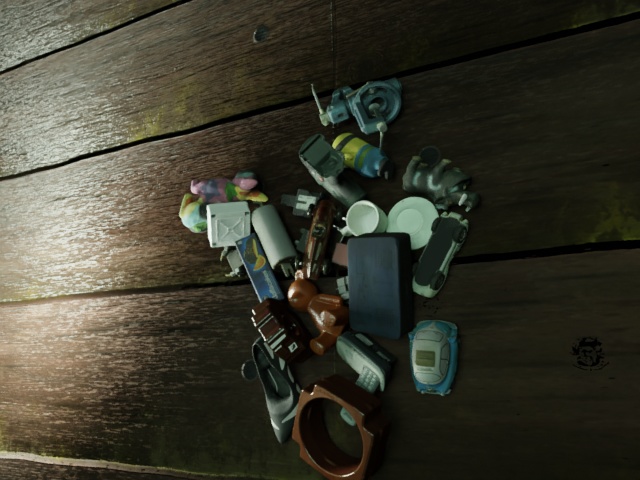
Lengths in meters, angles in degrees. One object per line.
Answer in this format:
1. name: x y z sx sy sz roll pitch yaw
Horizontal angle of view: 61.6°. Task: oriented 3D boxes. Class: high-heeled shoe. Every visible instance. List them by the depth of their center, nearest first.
1. high-heeled shoe: -0.111 0.353 1.272 0.086 0.145 0.248 -11 70 26

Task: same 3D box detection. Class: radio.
1. radio: 0.134 0.098 1.208 0.131 0.073 0.229 2 99 32

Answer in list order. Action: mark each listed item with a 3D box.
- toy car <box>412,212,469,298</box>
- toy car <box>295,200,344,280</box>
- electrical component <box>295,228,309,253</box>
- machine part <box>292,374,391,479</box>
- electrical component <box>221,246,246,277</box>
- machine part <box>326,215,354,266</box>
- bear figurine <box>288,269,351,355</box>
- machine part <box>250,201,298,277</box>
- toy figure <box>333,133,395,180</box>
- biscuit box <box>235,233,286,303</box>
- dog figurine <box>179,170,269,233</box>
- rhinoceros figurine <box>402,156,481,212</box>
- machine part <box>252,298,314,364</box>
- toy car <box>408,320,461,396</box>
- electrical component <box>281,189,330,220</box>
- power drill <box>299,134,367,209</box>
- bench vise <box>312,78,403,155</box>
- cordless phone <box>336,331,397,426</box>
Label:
1. toy car: 0.267 0.031 1.208 0.074 0.056 0.201 25 89 37
2. toy car: -0.003 -0.004 1.308 0.089 0.053 0.202 11 74 14
3. electrical component: -0.032 0.002 1.373 0.094 0.021 0.063 26 91 59
4. machine part: 0.046 0.413 1.174 0.202 0.087 0.200 23 110 35
5. electrical component: -0.226 0.056 1.468 0.078 0.045 0.102 -31 65 19
6. machine part: 0.039 -0.002 1.348 0.084 0.039 0.139 28 90 25
7. bear figurine: -0.019 0.162 1.284 0.196 0.132 0.120 34 116 25
8. machine part: -0.119 -0.006 1.409 0.079 0.079 0.243 -35 63 16
9. toy figure: 0.107 -0.207 1.340 0.180 0.082 0.089 26 70 38
10. biscuit box: -0.155 0.085 1.398 0.063 0.059 0.203 -25 70 -7
11. dog figurine: -0.258 -0.110 1.485 0.219 0.108 0.191 -4 51 23
12. rhinoceros figurine: 0.277 -0.125 1.232 0.191 0.073 0.112 21 86 31
13. machine part: -0.084 0.214 1.283 0.056 0.179 0.179 -43 62 8
14. toy car: 0.234 0.246 1.143 0.109 0.102 0.161 1 76 29
15. electrical component: -0.042 -0.092 1.406 0.119 0.047 0.075 6 80 29
16. power drill: 0.010 -0.176 1.311 0.086 0.207 0.232 -43 72 -7
17. bench vise: 0.107 -0.317 1.317 0.224 0.128 0.241 -12 38 0
18. cordless phone: 0.077 0.315 1.226 0.147 0.088 0.184 35 107 30
